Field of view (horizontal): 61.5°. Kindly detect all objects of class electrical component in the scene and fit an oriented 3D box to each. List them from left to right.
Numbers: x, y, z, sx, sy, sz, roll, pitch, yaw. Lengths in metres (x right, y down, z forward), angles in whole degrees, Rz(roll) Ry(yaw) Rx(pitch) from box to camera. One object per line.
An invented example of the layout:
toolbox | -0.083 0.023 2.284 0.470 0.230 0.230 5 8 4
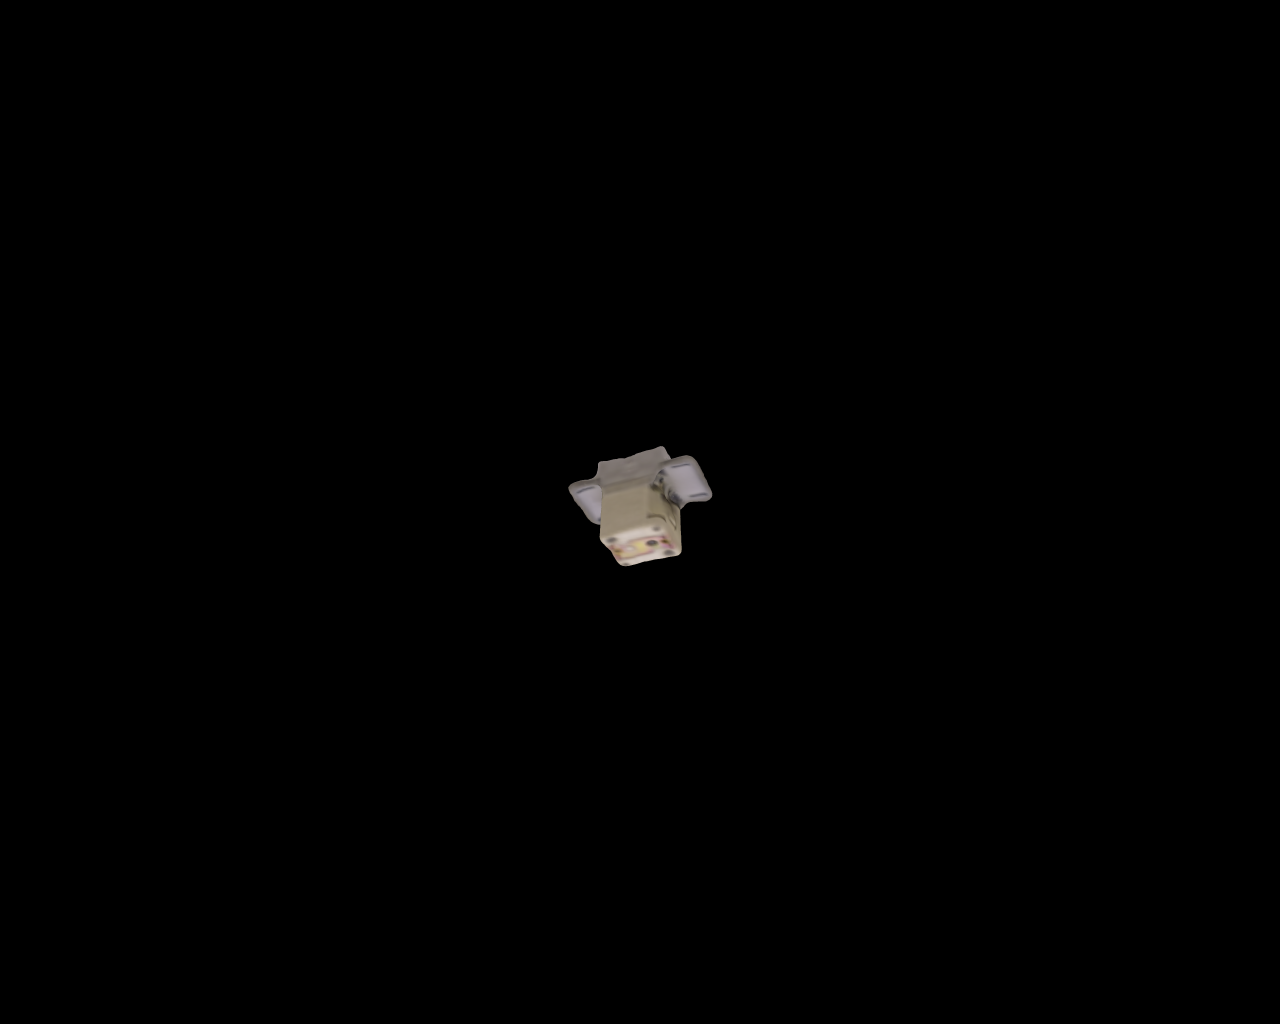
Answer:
electrical component | 0.001 -0.003 0.650 0.081 0.064 0.042 -14 -40 17
